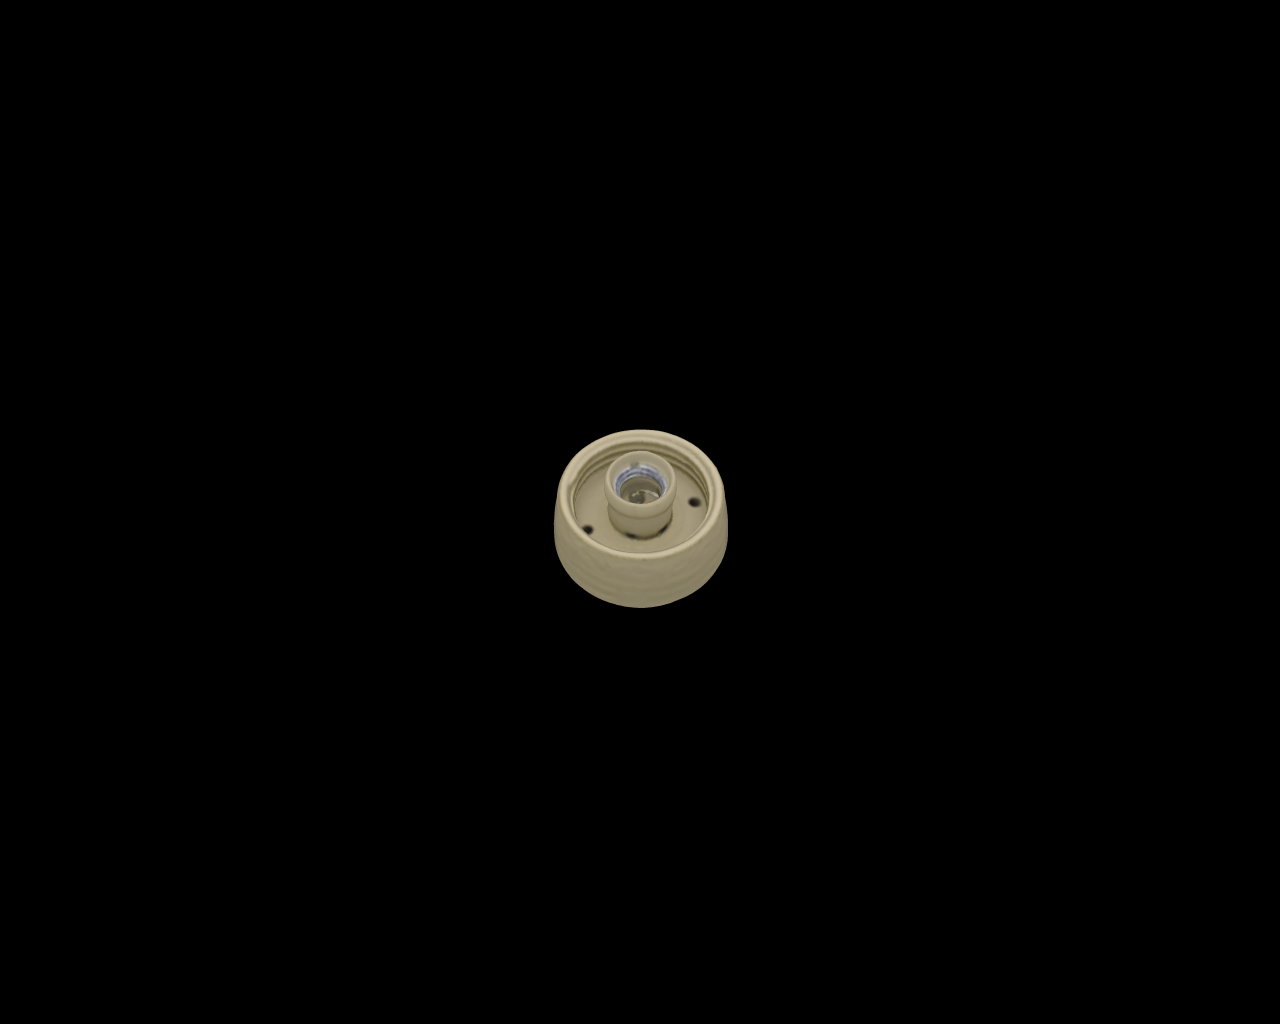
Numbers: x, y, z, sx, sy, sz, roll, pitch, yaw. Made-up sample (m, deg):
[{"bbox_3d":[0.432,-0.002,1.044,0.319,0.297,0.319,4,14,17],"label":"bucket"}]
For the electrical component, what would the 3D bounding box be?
[{"bbox_3d":[0.001,-0.003,0.650,0.108,0.108,0.060,0,-36,0],"label":"electrical component"}]
